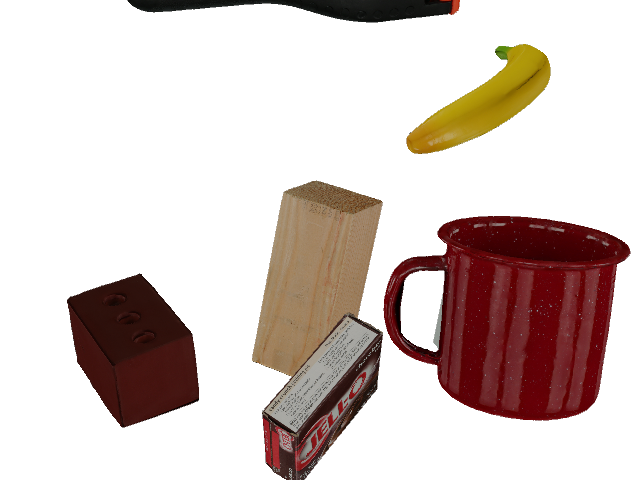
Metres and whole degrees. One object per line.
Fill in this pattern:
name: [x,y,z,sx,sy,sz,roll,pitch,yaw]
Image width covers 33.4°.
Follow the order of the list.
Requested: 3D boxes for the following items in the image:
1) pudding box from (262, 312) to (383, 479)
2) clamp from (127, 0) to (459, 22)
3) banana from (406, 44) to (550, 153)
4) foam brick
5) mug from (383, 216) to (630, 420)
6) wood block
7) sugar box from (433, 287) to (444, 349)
pudding box: [0.002,0.123,0.829,0.039,0.113,0.090,30,-31,19]
clamp: [-0.015,-0.139,0.555,0.172,0.039,0.120,12,42,15]
banana: [0.141,-0.118,0.869,0.070,0.037,0.197,-13,20,40]
foam brick: [-0.116,0.067,0.658,0.052,0.051,0.078,-19,37,-27]
mug: [0.090,0.037,0.532,0.117,0.081,0.093,3,15,-3]
wood block: [-0.005,0.046,1.224,0.090,0.206,0.090,19,19,21]
sugar box: [0.234,0.097,1.315,0.176,0.093,0.048,3,18,-16]
